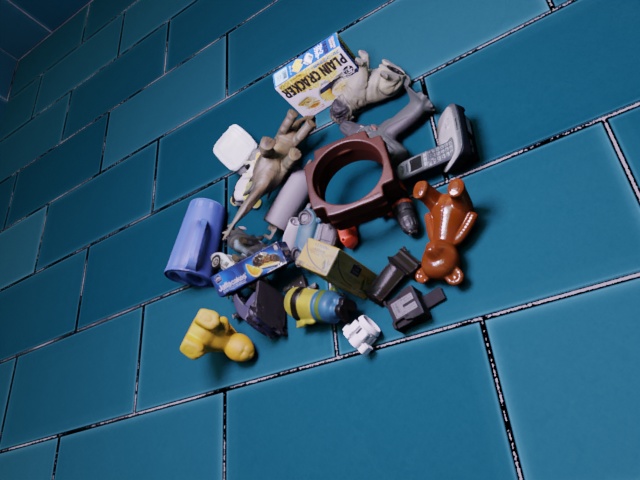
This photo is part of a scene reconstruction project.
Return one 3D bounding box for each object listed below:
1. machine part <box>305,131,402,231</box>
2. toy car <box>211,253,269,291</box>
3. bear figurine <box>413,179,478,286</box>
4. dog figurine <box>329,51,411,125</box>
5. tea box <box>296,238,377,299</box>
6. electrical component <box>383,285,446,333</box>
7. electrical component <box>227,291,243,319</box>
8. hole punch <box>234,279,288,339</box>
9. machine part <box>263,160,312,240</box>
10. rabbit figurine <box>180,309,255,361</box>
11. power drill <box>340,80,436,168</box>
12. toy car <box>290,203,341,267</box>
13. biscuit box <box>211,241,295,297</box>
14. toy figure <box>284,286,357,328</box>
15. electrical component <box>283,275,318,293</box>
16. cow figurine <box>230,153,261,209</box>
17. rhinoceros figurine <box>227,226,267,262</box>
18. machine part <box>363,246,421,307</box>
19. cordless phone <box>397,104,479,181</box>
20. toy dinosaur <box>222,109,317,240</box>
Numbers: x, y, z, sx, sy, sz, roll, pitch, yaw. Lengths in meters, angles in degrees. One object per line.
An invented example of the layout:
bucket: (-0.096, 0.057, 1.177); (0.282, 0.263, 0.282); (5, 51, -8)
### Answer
machine part: (0.075, -0.135, 1.236); (0.202, 0.087, 0.201); (-20, 57, 13)
toy car: (-0.218, 0.082, 1.435); (0.202, 0.073, 0.056); (26, 88, 41)
bear figurine: (0.248, -0.012, 1.112); (0.120, 0.131, 0.196); (4, 64, 42)
dog figurine: (0.129, -0.377, 1.424); (0.172, 0.121, 0.190); (27, 125, 6)
tea box: (0.040, 0.065, 1.192); (0.098, 0.169, 0.068); (21, 82, 40)
electrical component: (0.200, 0.136, 1.121); (0.119, 0.047, 0.075); (-32, 53, 21)
electrical component: (-0.221, 0.159, 1.399); (0.045, 0.078, 0.102); (-23, 79, -6)
hole punch: (-0.148, 0.176, 1.304); (0.092, 0.142, 0.116); (-25, 41, 22)
machine part: (-0.077, -0.107, 1.427); (0.079, 0.079, 0.243); (27, 84, 41)
rabbit figurine: (-0.245, 0.252, 1.330); (0.162, 0.173, 0.122); (136, 157, -76)
power drill: (0.172, -0.297, 1.343); (0.207, 0.086, 0.232); (-42, 51, 6)
toy car: (-0.003, -0.004, 1.307); (0.103, 0.109, 0.161); (11, 82, 21)
biscuit box: (-0.166, 0.072, 1.315); (0.203, 0.063, 0.059); (-28, 83, 14)
toy figure: (-0.004, 0.147, 1.228); (0.180, 0.089, 0.082); (-5, 19, 47)
electrical component: (-0.048, 0.119, 1.327); (0.094, 0.021, 0.063); (-31, 52, 20)
cow figurine: (-0.203, -0.174, 1.563); (0.098, 0.068, 0.167); (0, 67, 43)
rhinoceros figurine: (-0.174, 0.020, 1.416); (0.191, 0.112, 0.073); (26, 112, 28)
machine part: (0.160, 0.084, 1.184); (0.139, 0.039, 0.084); (-47, 54, 5)
cordless phone: (0.259, -0.213, 1.232); (0.184, 0.088, 0.146); (-20, 57, 30)
toy dinosaur: (-0.126, -0.191, 1.422); (0.471, 0.105, 0.198); (-58, 3, -39)
